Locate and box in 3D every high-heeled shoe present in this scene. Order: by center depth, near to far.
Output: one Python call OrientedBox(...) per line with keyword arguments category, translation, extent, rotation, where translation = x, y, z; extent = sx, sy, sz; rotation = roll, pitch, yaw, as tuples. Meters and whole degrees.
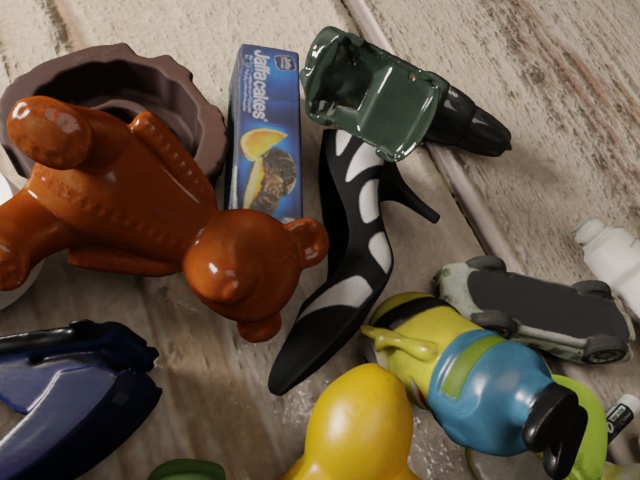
OrientedBox(category="high-heeled shoe", translation=(-0.001, -0.001, 0.459), extent=(0.145, 0.086, 0.249), rotation=(36, 59, 14))

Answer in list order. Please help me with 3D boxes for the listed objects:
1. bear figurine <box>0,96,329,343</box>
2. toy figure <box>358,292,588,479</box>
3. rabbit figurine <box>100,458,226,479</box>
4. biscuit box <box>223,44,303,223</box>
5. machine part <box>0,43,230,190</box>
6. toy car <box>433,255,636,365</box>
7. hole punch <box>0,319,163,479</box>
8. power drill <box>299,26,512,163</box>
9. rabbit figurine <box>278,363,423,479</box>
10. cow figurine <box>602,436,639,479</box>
OrientedBox(category="bear figurine", translation=(-0.096, 0.003, 0.349), extent=(0.196, 0.120, 0.132), rotation=(34, 14, -8))
OrientedBox(category="toy figure", translation=(0.104, 0.096, 0.394), extent=(0.089, 0.180, 0.082), rotation=(-23, 112, -30))
OrientedBox(category="rabbit figurine", translation=(-0.138, 0.195, 0.283), extent=(0.170, 0.159, 0.121), rotation=(-6, 75, -4))
OrientedBox(category="biscuit box", translation=(-0.052, -0.083, 0.487), extent=(0.059, 0.062, 0.203), rotation=(6, 63, -16))
OrientedBox(category="machine part", translation=(-0.169, -0.083, 0.454), extent=(0.179, 0.056, 0.179), rotation=(7, 62, -13))
OrientedBox(category="toy car", translation=(0.201, 0.067, 0.498), extent=(0.202, 0.056, 0.073), rotation=(13, 54, -13))
OrientedBox(category="hole punch", translation=(-0.157, 0.105, 0.323), extent=(0.116, 0.142, 0.092), rotation=(-12, 66, -8))
OrientedBox(category="power drill", translation=(0.080, -0.131, 0.501), extent=(0.232, 0.086, 0.207), rotation=(30, 28, 6))
OrientedBox(category="rabbit figurine", translation=(0.037, 0.173, 0.357), extent=(0.162, 0.122, 0.173), rotation=(-20, 86, -4))
OrientedBox(category="cow figurine", translation=(0.266, 0.210, 0.418), extent=(0.167, 0.098, 0.068), rotation=(-17, 82, -25))
